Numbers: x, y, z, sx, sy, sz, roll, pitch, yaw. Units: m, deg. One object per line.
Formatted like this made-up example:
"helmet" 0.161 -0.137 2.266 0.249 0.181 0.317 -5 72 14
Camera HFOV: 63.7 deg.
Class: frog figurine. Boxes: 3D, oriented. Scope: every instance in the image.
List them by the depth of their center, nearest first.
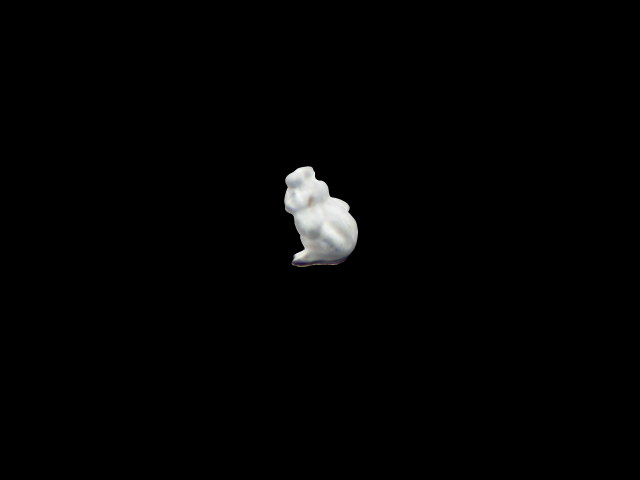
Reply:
"frog figurine" 0.003 -0.043 0.850 0.123 0.157 0.139 11 20 33
